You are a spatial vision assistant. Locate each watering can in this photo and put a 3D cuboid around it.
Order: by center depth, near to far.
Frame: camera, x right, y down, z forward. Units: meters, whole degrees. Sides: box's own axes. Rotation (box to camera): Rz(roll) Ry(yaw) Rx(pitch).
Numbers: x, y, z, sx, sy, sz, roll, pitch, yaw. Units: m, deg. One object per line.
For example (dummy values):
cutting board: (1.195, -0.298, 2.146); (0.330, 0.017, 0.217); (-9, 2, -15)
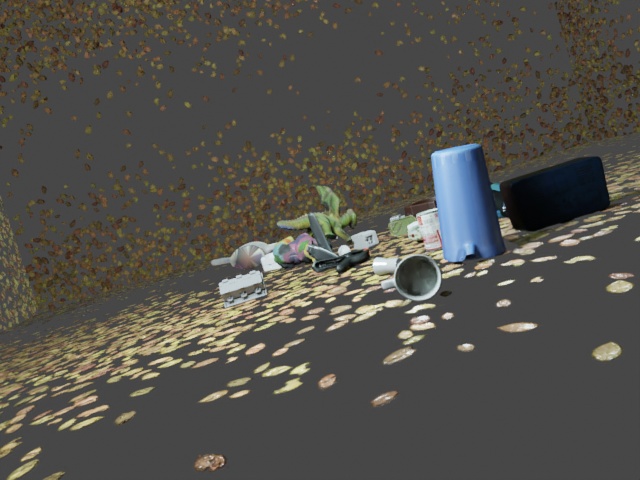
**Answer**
watering can: (-0.339, 0.076, 2.265); (0.347, 0.104, 0.225); (-16, 5, 6)

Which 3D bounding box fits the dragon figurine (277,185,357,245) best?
dragon figurine: (0.006, -0.101, 2.000); (0.407, 0.248, 0.120); (22, -35, -37)
